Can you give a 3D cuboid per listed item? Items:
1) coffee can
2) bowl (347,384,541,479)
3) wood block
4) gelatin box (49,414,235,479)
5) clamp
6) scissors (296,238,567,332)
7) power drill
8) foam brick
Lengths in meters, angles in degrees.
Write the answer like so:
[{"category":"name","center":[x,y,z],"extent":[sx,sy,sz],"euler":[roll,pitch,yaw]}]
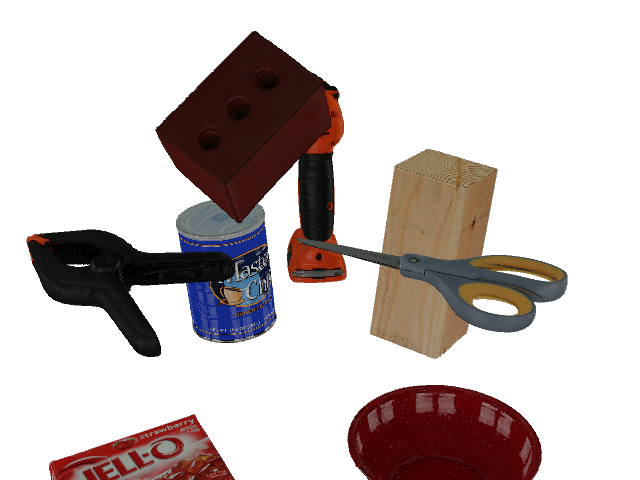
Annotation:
[{"category":"coffee can","center":[-0.109,0.034,1.254],"extent":[0.103,0.140,0.103],"euler":[-4,26,2]},{"category":"bowl","center":[0.103,0.190,0.904],"extent":[0.162,0.055,0.162],"euler":[0,28,0]},{"category":"wood block","center":[0.127,0.014,1.203],"extent":[0.090,0.206,0.090],"euler":[19,26,26]},{"category":"gelatin box","center":[-0.097,0.137,0.586],"extent":[0.089,0.030,0.073],"euler":[-15,28,-20]},{"category":"clamp","center":[-0.157,0.025,0.859],"extent":[0.172,0.039,0.120],"euler":[26,39,27]},{"category":"scissors","center":[0.070,0.028,0.751],"extent":[0.202,0.016,0.096],"euler":[5,28,12]},{"category":"power drill","center":[-0.008,-0.065,1.049],"extent":[0.057,0.188,0.184],"euler":[-3,20,-2]},{"category":"foam brick","center":[-0.040,-0.060,0.570],"extent":[0.053,0.078,0.051],"euler":[39,-11,17]}]
